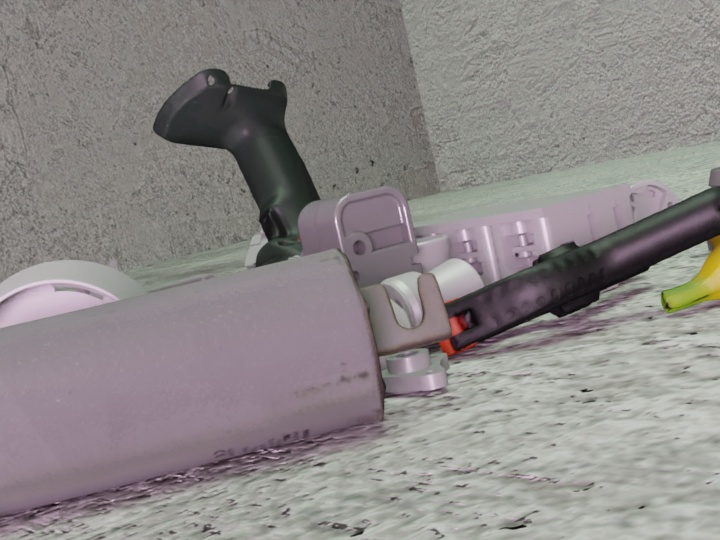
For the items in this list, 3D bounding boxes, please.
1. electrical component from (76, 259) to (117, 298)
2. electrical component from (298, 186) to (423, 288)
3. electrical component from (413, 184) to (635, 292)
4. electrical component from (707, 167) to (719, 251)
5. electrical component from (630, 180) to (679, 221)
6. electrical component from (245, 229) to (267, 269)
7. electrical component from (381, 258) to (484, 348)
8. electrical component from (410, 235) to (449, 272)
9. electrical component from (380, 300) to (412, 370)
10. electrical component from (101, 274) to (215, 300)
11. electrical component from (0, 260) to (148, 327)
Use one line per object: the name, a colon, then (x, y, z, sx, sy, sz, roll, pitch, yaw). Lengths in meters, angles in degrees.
electrical component: (-0.193, 0.039, 0.852, 0.064, 0.081, 0.042, 16, -33, -27)
electrical component: (0.000, 0.000, 0.665, 0.054, 0.095, 0.059, -15, 5, -31)
electrical component: (0.105, -0.012, 0.738, 0.089, 0.061, 0.150, -16, 6, -38)
electrical component: (0.271, -0.046, 0.734, 0.058, 0.057, 0.078, -16, 6, -37)
electrical component: (0.212, -0.039, 0.829, 0.055, 0.055, 0.047, -14, 1, -17)
electrical component: (-0.042, -0.011, 1.021, 0.121, 0.063, 0.078, -10, 46, 24)
electrical component: (0.039, 0.021, 0.624, 0.055, 0.045, 0.045, -16, 6, -33)
electrical component: (0.042, 0.008, 0.701, 0.045, 0.055, 0.045, -12, 5, 1)
electrical component: (0.007, 0.034, 0.563, 0.048, 0.048, 0.062, -12, -1, 9)
electrical component: (-0.143, 0.044, 0.714, 0.061, 0.061, 0.096, -10, 5, 43)
electrical component: (-0.141, 0.045, 0.520, 0.099, 0.099, 0.064, -13, 11, -7)
